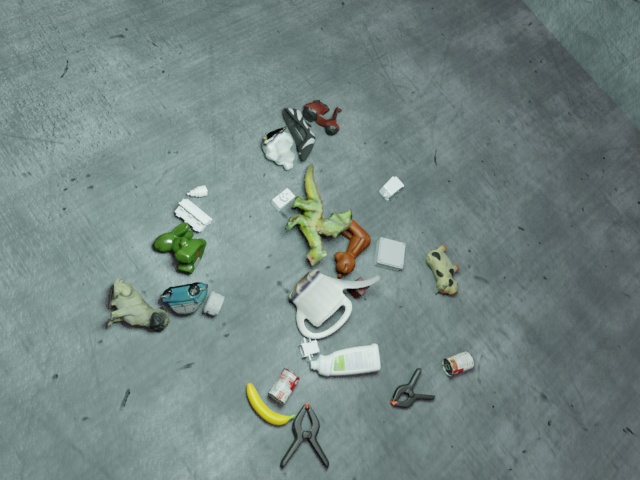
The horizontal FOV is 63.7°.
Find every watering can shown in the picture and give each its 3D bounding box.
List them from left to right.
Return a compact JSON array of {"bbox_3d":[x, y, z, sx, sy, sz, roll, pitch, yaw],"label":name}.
[{"bbox_3d":[0.035,0.196,1.885,0.225,0.103,0.348,45,86,3],"label":"watering can"}]

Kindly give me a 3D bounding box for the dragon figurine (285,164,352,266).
[{"bbox_3d":[0.006,-0.100,1.979,0.243,0.120,0.417,16,68,5],"label":"dragon figurine"}]

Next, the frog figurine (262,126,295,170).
[{"bbox_3d":[-0.158,-0.366,2.092,0.140,0.122,0.157,-51,125,-33],"label":"frog figurine"}]
